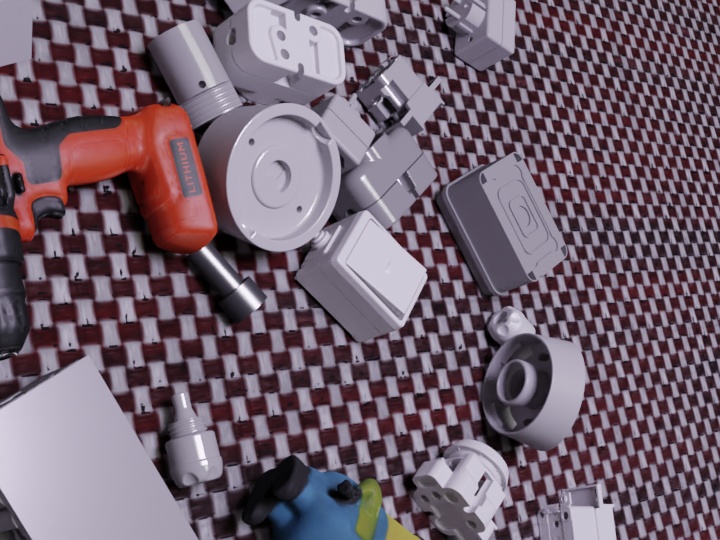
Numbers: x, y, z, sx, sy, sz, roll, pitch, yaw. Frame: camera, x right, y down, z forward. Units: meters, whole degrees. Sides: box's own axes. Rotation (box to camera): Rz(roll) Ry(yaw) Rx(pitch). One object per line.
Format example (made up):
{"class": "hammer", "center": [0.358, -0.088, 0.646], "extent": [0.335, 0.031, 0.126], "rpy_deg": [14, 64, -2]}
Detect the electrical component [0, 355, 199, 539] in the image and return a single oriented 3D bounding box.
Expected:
{"class": "electrical component", "center": [-0.170, 0.141, 0.635], "extent": [0.089, 0.062, 0.150], "rpy_deg": [-36, 100, -45]}

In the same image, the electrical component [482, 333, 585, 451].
{"class": "electrical component", "center": [0.154, 0.104, 0.932], "extent": [0.064, 0.099, 0.099], "rpy_deg": [20, 61, -30]}

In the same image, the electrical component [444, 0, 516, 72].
{"class": "electrical component", "center": [0.110, -0.247, 1.058], "extent": [0.077, 0.047, 0.065], "rpy_deg": [25, 59, -35]}

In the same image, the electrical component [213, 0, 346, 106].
{"class": "electrical component", "center": [-0.067, -0.169, 0.853], "extent": [0.095, 0.059, 0.053], "rpy_deg": [10, 68, -41]}

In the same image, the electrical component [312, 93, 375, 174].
{"class": "electrical component", "center": [-0.023, -0.114, 0.868], "extent": [0.047, 0.066, 0.076], "rpy_deg": [44, 50, -22]}

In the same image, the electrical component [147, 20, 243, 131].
{"class": "electrical component", "center": [-0.120, -0.140, 0.803], "extent": [0.043, 0.043, 0.081], "rpy_deg": [-33, 98, -45]}

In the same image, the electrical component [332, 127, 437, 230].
{"class": "electrical component", "center": [0.014, -0.075, 0.897], "extent": [0.059, 0.054, 0.095], "rpy_deg": [54, 46, -13]}

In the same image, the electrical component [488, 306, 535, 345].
{"class": "electrical component", "center": [0.146, 0.063, 0.982], "extent": [0.061, 0.035, 0.035], "rpy_deg": [46, 49, -24]}

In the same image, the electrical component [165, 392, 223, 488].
{"class": "electrical component", "center": [-0.114, 0.112, 0.719], "extent": [0.035, 0.035, 0.061], "rpy_deg": [-5, 76, -44]}

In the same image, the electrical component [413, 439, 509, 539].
{"class": "electrical component", "center": [0.085, 0.174, 0.866], "extent": [0.078, 0.058, 0.057], "rpy_deg": [53, 49, -14]}

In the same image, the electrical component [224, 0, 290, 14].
{"class": "electrical component", "center": [-0.077, -0.256, 0.840], "extent": [0.099, 0.100, 0.048], "rpy_deg": [55, 28, -30]}

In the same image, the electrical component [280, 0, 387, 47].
{"class": "electrical component", "center": [-0.026, -0.239, 0.923], "extent": [0.095, 0.054, 0.059], "rpy_deg": [12, 66, -40]}

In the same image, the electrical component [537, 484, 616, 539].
{"class": "electrical component", "center": [0.193, 0.233, 0.956], "extent": [0.064, 0.042, 0.081], "rpy_deg": [10, 67, -37]}

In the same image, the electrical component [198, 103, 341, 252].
{"class": "electrical component", "center": [-0.074, -0.071, 0.799], "extent": [0.108, 0.060, 0.108], "rpy_deg": [-12, 108, -42]}

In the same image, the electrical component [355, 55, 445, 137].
{"class": "electrical component", "center": [0.033, -0.152, 0.954], "extent": [0.063, 0.042, 0.081], "rpy_deg": [50, 47, -15]}

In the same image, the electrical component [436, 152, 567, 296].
{"class": "electrical component", "center": [0.130, -0.041, 0.991], "extent": [0.078, 0.057, 0.113], "rpy_deg": [-33, 97, -45]}

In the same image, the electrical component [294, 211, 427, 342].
{"class": "electrical component", "center": [0.000, 0.000, 0.850], "extent": [0.096, 0.061, 0.061], "rpy_deg": [46, 49, -20]}
